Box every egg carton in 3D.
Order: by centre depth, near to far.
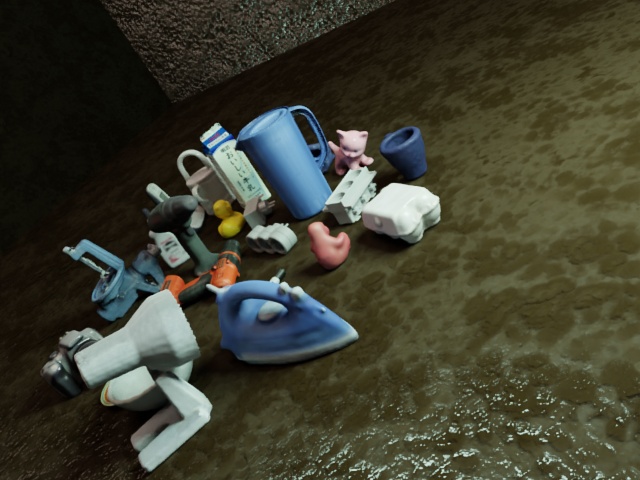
[{"bbox_3d":[0.146,-0.050,1.055,0.107,0.069,0.149,-42,28,-18],"label":"egg carton"}]

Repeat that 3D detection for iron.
[{"bbox_3d":[-0.072,0.115,0.933,0.257,0.142,0.119,-10,35,38],"label":"iron"}]

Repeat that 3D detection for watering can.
[{"bbox_3d":[-0.336,-0.178,1.658,0.101,0.194,0.172,-31,27,4],"label":"watering can"}]

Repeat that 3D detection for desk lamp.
[{"bbox_3d":[-0.259,0.211,0.894,0.203,0.214,0.117,-41,28,-16],"label":"desk lamp"}]

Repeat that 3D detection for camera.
[{"bbox_3d":[-0.509,0.255,1.219,0.136,0.101,0.143,-1,41,47],"label":"camera"}]

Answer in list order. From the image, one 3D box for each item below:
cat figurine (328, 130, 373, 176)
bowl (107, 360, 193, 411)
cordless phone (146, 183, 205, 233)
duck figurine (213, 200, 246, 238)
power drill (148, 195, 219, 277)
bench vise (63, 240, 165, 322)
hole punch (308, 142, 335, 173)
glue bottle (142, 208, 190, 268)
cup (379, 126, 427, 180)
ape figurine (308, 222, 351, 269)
[{"bbox_3d":[0.069,-0.219,1.371,0.067,0.118,0.127,-47,30,-25],"label":"cat figurine"},{"bbox_3d":[-0.288,0.245,1.024,0.167,0.075,0.167,-25,27,15],"label":"bowl"},{"bbox_3d":[-0.412,-0.100,1.619,0.094,0.185,0.147,-28,27,9],"label":"cordless phone"},{"bbox_3d":[-0.243,-0.061,1.481,0.077,0.086,0.104,-25,27,15],"label":"duck figurine"},{"bbox_3d":[-0.300,-0.013,1.324,0.228,0.209,0.076,-1,40,46],"label":"power drill"},{"bbox_3d":[-0.500,0.064,1.400,0.121,0.220,0.208,6,46,51],"label":"bench vise"},{"bbox_3d":[-0.028,-0.221,1.512,0.108,0.091,0.101,-17,31,28],"label":"hole punch"},{"bbox_3d":[-0.401,-0.012,1.471,0.078,0.173,0.037,-34,27,-3],"label":"glue bottle"},{"bbox_3d":[0.179,-0.179,1.210,0.092,0.095,0.117,-35,27,-5],"label":"cup"},{"bbox_3d":[0.010,0.004,1.088,0.077,0.092,0.076,-11,34,37],"label":"ape figurine"}]
